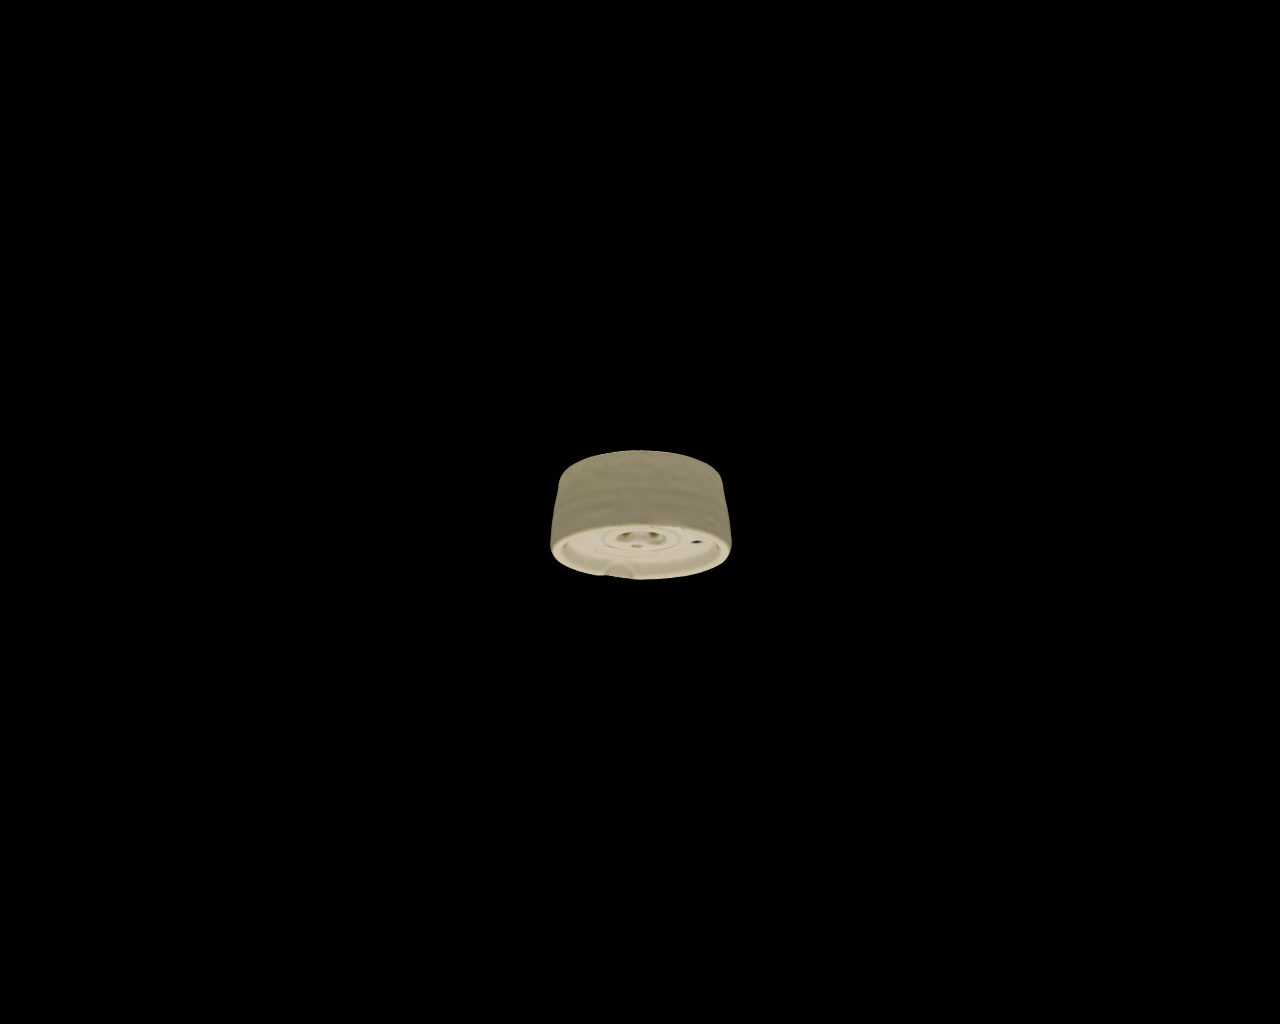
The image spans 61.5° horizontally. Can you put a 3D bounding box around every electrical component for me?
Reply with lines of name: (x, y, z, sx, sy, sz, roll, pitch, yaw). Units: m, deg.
electrical component: (0.001, -0.003, 0.650, 0.108, 0.060, 0.108, 0, -20, 0)
